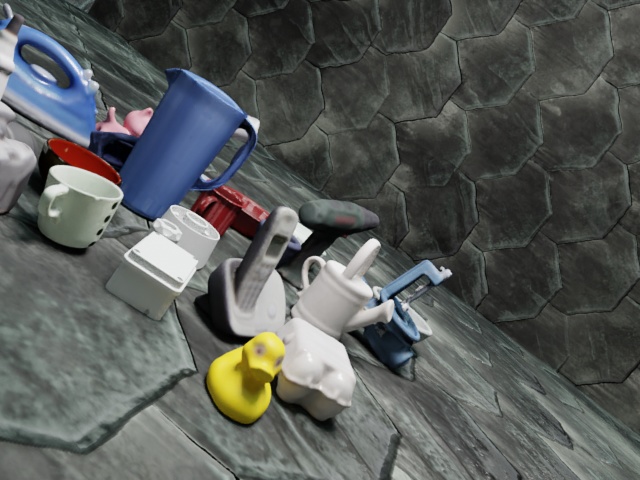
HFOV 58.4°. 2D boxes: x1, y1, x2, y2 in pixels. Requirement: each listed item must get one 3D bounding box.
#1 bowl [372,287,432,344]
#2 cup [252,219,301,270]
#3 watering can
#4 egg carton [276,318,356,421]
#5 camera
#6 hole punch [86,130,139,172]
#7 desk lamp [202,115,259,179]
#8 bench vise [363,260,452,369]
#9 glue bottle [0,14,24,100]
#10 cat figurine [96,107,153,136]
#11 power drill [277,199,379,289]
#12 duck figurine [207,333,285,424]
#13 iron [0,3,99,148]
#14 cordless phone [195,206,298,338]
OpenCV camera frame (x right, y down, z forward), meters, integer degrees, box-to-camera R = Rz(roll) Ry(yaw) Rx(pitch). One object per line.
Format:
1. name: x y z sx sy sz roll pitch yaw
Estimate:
1. bowl: 0.166 0.184 1.296 0.167 0.074 0.167 36 10 -7
2. cup: -0.097 0.019 1.087 0.092 0.095 0.117 35 10 -11
3. watering can: 0.050 0.084 0.998 0.173 0.194 0.101 36 10 -6
4. egg carton: -0.013 0.167 0.760 0.107 0.069 0.150 34 10 -17
5. camera: -0.383 -0.110 0.670 0.143 0.100 0.137 38 10 8
6. hole punch: -0.357 -0.161 1.032 0.100 0.091 0.109 43 12 35
7. desk lamp: -0.255 -0.231 1.361 0.204 0.213 0.117 33 10 -18
8. bench vise: 0.135 0.109 1.105 0.207 0.219 0.121 37 9 1
9. glue bottle: -0.456 -0.236 0.792 0.078 0.173 0.037 40 10 22
10. cat figurine: -0.389 -0.228 1.160 0.067 0.117 0.128 42 11 28
11. power drill: 0.011 0.004 1.199 0.075 0.208 0.230 42 11 31
12. duck figurine: -0.072 0.139 0.632 0.078 0.086 0.104 34 10 -16
13. iron: -0.491 -0.292 1.030 0.259 0.141 0.118 34 10 -18
14. cordless phone: -0.070 0.044 0.794 0.094 0.185 0.148 41 10 23
